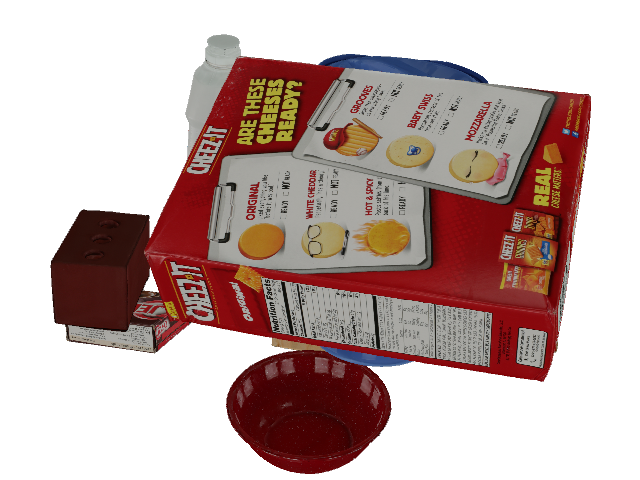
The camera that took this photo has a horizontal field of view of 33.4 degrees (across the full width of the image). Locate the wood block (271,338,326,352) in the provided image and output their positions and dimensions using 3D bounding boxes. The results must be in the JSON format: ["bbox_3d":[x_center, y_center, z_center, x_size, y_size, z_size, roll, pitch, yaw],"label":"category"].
[{"bbox_3d":[-0.010,0.042,1.477,0.090,0.206,0.090,9,22,9],"label":"wood block"}]

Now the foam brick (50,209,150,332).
[{"bbox_3d":[-0.153,0.020,0.749,0.053,0.051,0.078,5,29,1],"label":"foam brick"}]

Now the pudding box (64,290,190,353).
[{"bbox_3d":[-0.212,0.086,1.180,0.114,0.039,0.090,4,18,19],"label":"pudding box"}]

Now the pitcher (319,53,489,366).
[{"bbox_3d":[0.054,-0.020,0.859,0.145,0.243,0.148,24,30,36],"label":"pitcher"}]

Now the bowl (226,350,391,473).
[{"bbox_3d":[-0.011,0.179,1.056,0.162,0.055,0.162,0,33,0],"label":"bowl"}]

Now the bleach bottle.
[{"bbox_3d":[-0.088,-0.073,0.993,0.068,0.251,0.102,13,36,13],"label":"bleach bottle"}]

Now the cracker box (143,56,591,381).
[{"bbox_3d":[0.033,-0.018,0.598,0.214,0.164,0.072,8,-40,14],"label":"cracker box"}]
